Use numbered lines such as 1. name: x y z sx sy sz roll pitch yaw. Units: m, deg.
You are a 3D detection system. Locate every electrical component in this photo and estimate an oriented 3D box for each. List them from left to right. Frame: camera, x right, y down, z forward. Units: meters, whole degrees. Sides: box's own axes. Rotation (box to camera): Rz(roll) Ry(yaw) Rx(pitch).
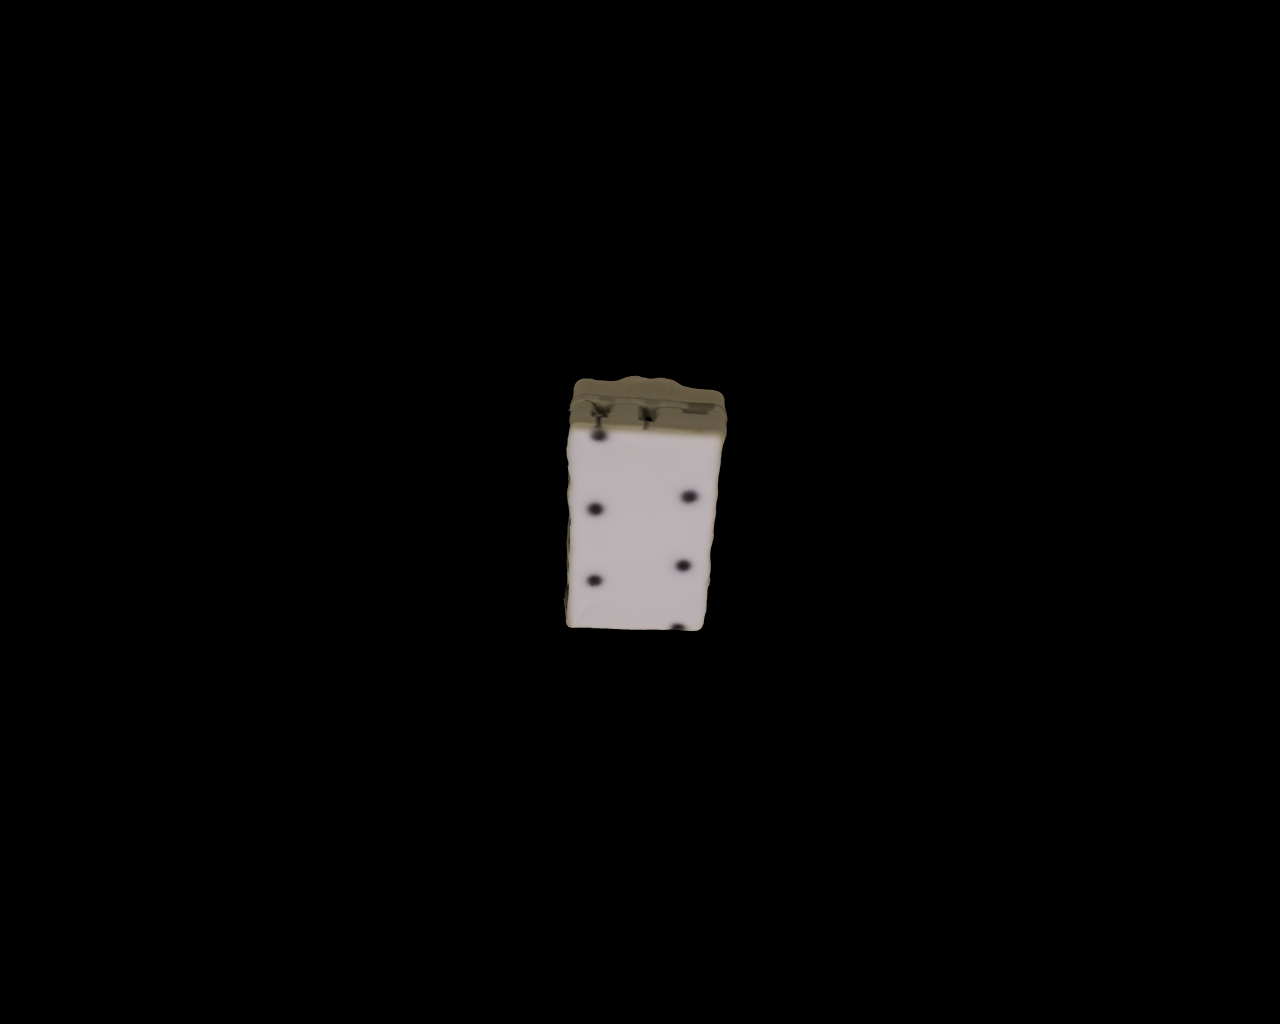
1. electrical component: 0.001 -0.003 0.650 0.089 0.150 0.062 3 36 -2
